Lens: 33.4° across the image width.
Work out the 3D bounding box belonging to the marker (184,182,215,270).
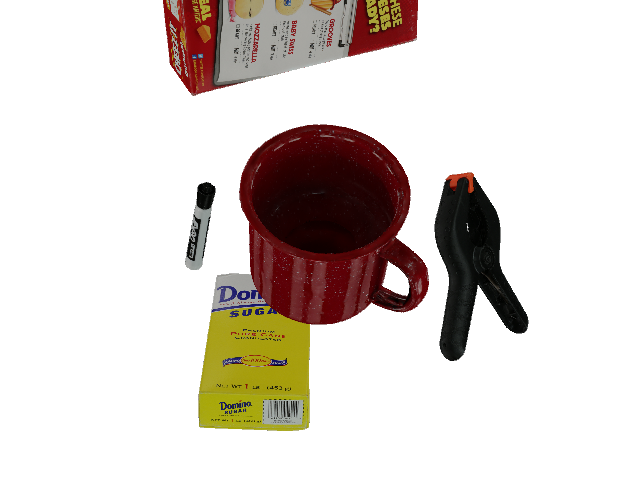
[{"bbox_3d":[-0.126,-0.015,1.120,0.020,0.020,0.121,0,-43,-16],"label":"marker"}]

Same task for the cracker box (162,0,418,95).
[{"bbox_3d":[-0.026,-0.228,0.888,0.213,0.164,0.072,-18,41,-18],"label":"cracker box"}]

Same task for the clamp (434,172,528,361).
[{"bbox_3d":[0.137,0.026,0.992,0.039,0.171,0.120,-11,11,41],"label":"clamp"}]

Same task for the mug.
[{"bbox_3d":[0.010,0.001,0.605,0.117,0.093,0.081,30,-31,16],"label":"mug"}]

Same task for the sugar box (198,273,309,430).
[{"bbox_3d":[-0.055,0.094,0.950,0.093,0.048,0.176,2,34,-2],"label":"sugar box"}]
